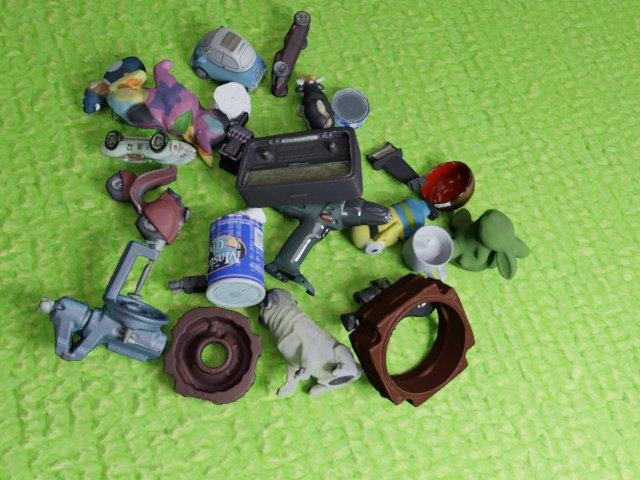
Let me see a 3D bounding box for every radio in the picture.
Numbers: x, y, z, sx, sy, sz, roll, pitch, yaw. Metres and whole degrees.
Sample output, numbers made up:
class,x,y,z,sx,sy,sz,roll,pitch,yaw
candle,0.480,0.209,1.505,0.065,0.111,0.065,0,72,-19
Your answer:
class,x,y,z,sx,sy,sz,roll,pitch,yaw
radio,-0.035,-0.137,1.015,0.230,0.073,0.131,-3,59,13

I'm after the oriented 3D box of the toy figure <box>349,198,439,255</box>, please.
class,x,y,z,sx,sy,sz,roll,pitch,yaw
toy figure,0.144,-0.033,1.079,0.180,0.082,0.089,-26,58,-9

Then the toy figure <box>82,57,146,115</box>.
class,x,y,z,sx,sy,sz,roll,pitch,yaw
toy figure,-0.426,-0.314,1.093,0.057,0.064,0.154,47,66,-9

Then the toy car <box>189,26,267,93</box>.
class,x,y,z,sx,sy,sz,roll,pitch,yaw
toy car,-0.194,-0.387,1.131,0.162,0.103,0.109,28,71,3

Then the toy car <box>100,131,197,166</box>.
class,x,y,z,sx,sy,sz,roll,pitch,yaw
toy car,-0.325,-0.170,1.012,0.202,0.073,0.056,8,89,26

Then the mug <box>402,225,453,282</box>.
class,x,y,z,sx,sy,sz,roll,pitch,yaw
mug,0.210,0.034,1.052,0.081,0.107,0.109,-27,82,-15

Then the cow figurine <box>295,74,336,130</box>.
class,x,y,z,sx,sy,sz,roll,pitch,yaw
cow figurine,-0.014,-0.289,1.129,0.068,0.098,0.167,-15,75,-7

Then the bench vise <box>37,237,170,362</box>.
class,x,y,z,sx,sy,sz,roll,pitch,yaw
bench vise,-0.348,0.097,0.925,0.224,0.129,0.240,25,88,-8

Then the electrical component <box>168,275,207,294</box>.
class,x,y,z,sx,sy,sz,roll,pitch,yaw
electrical component,-0.229,0.081,0.989,0.094,0.063,0.021,-5,73,-12

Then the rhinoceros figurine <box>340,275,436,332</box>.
class,x,y,z,sx,sy,sz,roll,pitch,yaw
rhinoceros figurine,0.130,0.126,1.031,0.190,0.073,0.112,-11,87,-16

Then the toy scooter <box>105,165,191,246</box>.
class,x,y,z,sx,sy,sz,roll,pitch,yaw
toy scooter,-0.309,-0.079,1.027,0.135,0.075,0.184,-36,76,-19

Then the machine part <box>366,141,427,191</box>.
class,x,y,z,sx,sy,sz,roll,pitch,yaw
machine part,0.164,-0.153,1.131,0.084,0.039,0.139,-30,57,-24

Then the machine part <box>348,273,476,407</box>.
class,x,y,z,sx,sy,sz,roll,pitch,yaw
machine part,0.168,0.178,0.960,0.201,0.087,0.201,-33,115,-17

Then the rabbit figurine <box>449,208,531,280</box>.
class,x,y,z,sx,sy,sz,roll,pitch,yaw
rabbit figurine,0.322,0.008,1.044,0.159,0.170,0.121,40,71,6

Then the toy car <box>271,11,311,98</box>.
class,x,y,z,sx,sy,sz,roll,pitch,yaw
toy car,-0.068,-0.400,1.162,0.053,0.089,0.202,21,71,-3

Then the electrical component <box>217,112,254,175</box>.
class,x,y,z,sx,sy,sz,roll,pitch,yaw
electrical component,-0.161,-0.198,1.090,0.048,0.074,0.119,28,67,2

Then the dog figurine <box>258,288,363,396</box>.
class,x,y,z,sx,sy,sz,roll,pitch,yaw
dog figurine,-0.018,0.173,0.983,0.172,0.121,0.191,14,47,-38

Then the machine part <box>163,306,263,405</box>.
class,x,y,z,sx,sy,sz,roll,pitch,yaw
machine part,-0.189,0.205,0.959,0.179,0.056,0.179,2,71,-6

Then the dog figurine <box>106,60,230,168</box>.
class,x,y,z,sx,sy,sz,roll,pitch,yaw
dog figurine,-0.290,-0.234,1.065,0.191,0.108,0.219,-31,82,-18

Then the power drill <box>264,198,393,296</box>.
class,x,y,z,sx,sy,sz,roll,pitch,yaw
power drill,-0.002,-0.003,1.014,0.232,0.086,0.207,20,80,24
